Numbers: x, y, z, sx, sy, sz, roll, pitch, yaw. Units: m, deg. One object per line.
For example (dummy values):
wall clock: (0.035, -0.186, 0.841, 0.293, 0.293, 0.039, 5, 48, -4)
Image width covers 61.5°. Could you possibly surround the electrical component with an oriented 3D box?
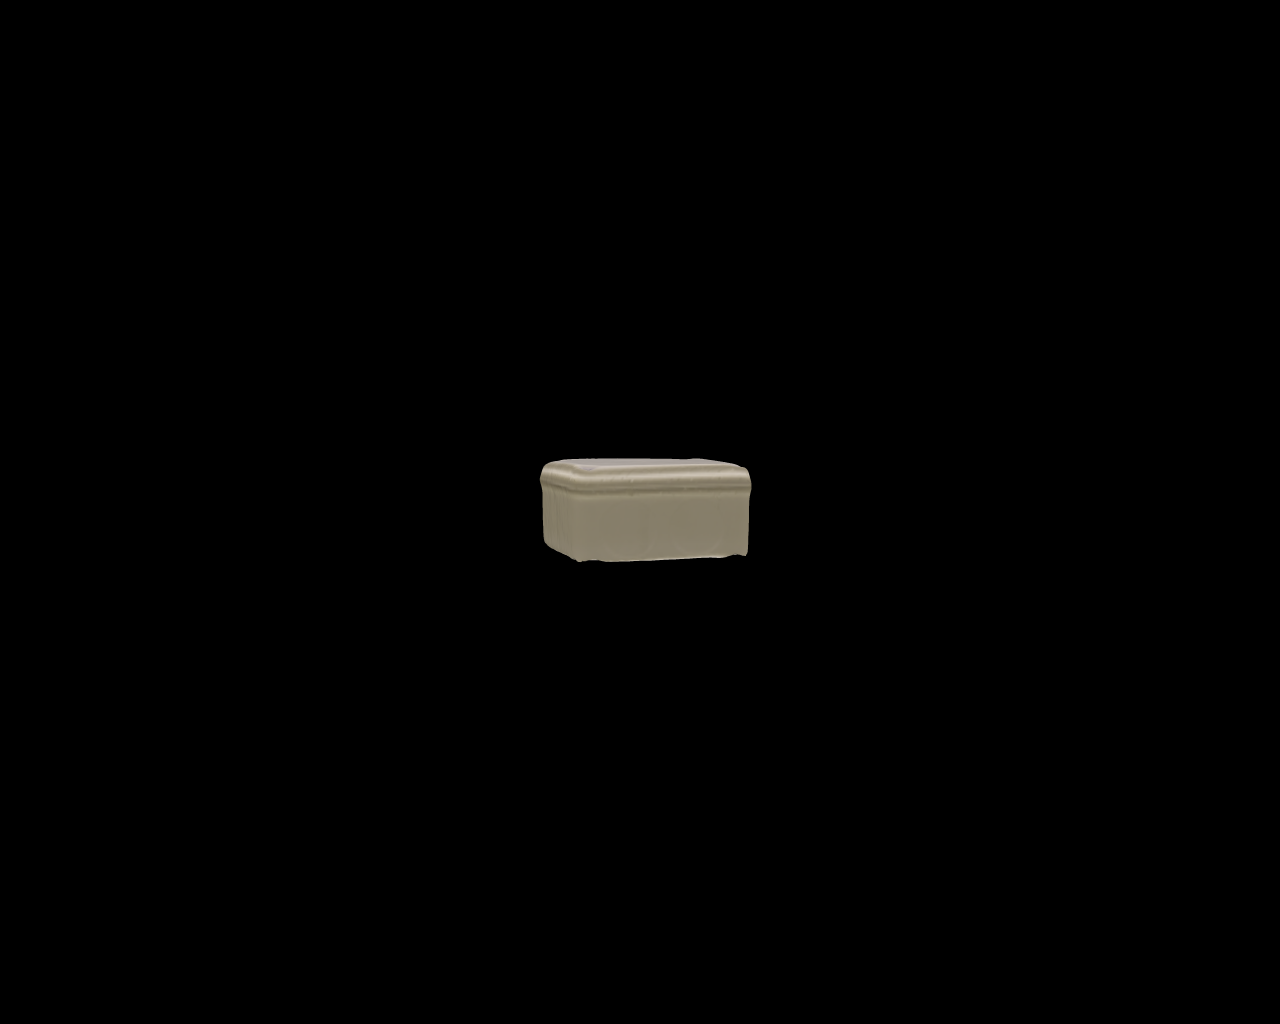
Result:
electrical component: (0.001, -0.003, 0.650, 0.109, 0.056, 0.109, -1, 5, -15)
